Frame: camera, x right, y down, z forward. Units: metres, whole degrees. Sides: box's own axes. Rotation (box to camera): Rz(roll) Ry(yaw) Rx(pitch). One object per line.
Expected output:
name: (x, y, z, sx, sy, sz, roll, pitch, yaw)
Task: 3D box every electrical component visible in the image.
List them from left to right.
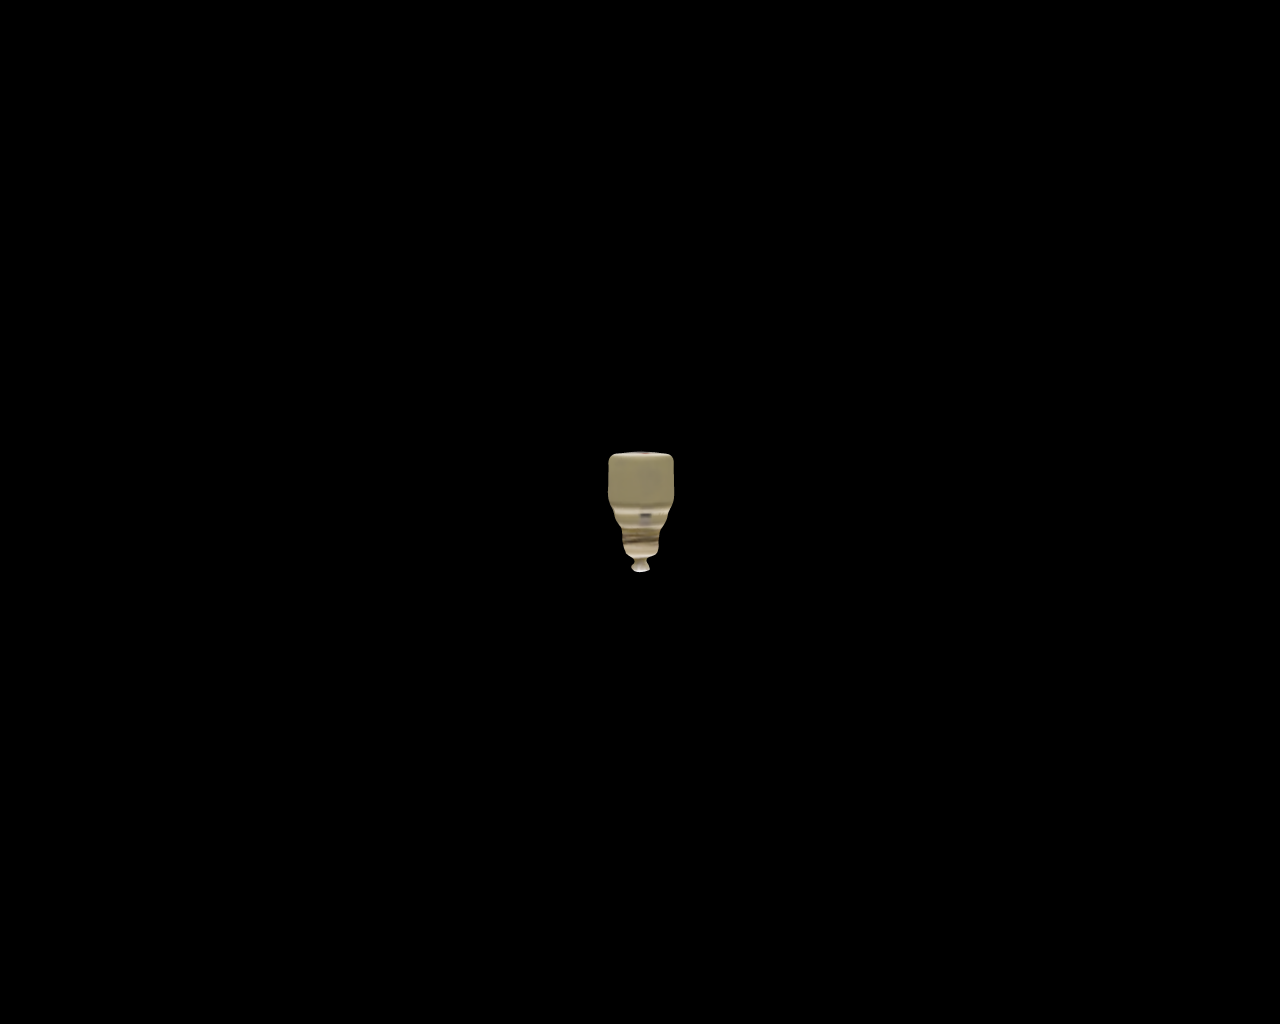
electrical component: (0.001, -0.003, 0.650, 0.040, 0.078, 0.040, 0, 4, 0)
